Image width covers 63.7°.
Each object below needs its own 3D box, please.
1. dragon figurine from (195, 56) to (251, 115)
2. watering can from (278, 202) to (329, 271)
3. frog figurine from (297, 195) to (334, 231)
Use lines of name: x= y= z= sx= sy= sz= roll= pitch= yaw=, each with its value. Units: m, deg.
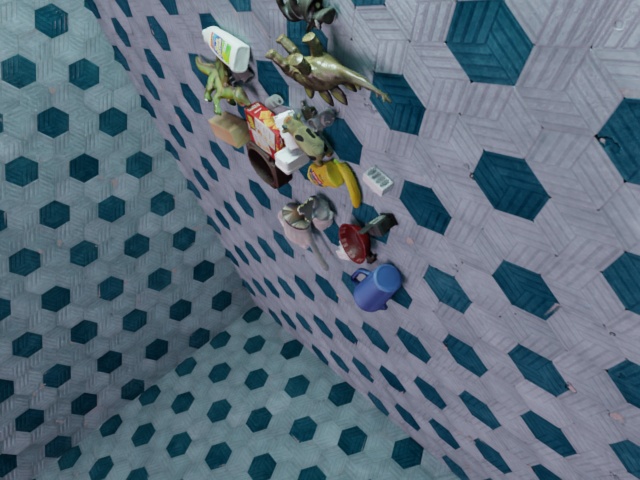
dragon figurine: x=-0.386 y=-0.646 z=1.988 sx=0.415 sy=0.123 sz=0.237 roll=56 pitch=147 yaw=18
watering can: x=-0.072 y=-0.028 z=2.261 sx=0.352 sy=0.105 sz=0.219 roll=44 pitch=157 yaw=25
frog figurine: x=0.006 y=-0.102 z=2.020 sx=0.158 sy=0.123 sz=0.138 roll=23 pitch=174 yaw=-42
